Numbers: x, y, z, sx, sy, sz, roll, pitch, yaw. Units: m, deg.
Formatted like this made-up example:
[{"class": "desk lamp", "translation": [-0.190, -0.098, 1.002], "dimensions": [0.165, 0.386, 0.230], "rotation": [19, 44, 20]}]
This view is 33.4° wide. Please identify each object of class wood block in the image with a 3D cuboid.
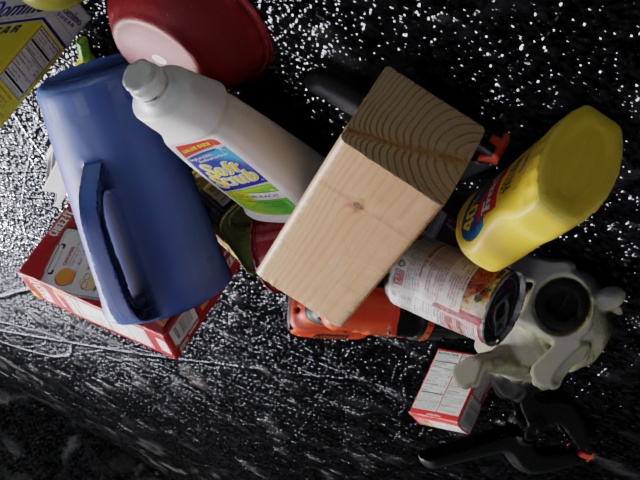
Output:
[{"class": "wood block", "translation": [0.034, -0.026, 0.851], "dimensions": [0.091, 0.090, 0.206], "rotation": [33, 144, -1]}]

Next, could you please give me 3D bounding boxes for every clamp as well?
[{"class": "clamp", "translation": [0.071, -0.079, 0.876], "dimensions": [0.172, 0.039, 0.120], "rotation": [19, 153, 25]}, {"class": "clamp", "translation": [0.223, 0.192, 1.159], "dimensions": [0.209, 0.165, 0.036], "rotation": [19, -169, -27]}]

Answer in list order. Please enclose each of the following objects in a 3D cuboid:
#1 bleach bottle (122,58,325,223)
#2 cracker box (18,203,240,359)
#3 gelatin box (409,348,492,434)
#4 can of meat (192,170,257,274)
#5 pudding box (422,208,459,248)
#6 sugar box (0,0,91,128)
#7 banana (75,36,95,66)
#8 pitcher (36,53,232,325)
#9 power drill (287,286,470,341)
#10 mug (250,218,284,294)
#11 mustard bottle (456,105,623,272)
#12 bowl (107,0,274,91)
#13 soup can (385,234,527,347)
[{"class": "bleach bottle", "translation": [-0.085, -0.086, 0.919], "dimensions": [0.103, 0.068, 0.250], "rotation": [3, 163, 33]}, {"class": "cracker box", "translation": [-0.219, 0.028, 1.264], "dimensions": [0.214, 0.164, 0.072], "rotation": [20, 152, 22]}, {"class": "gelatin box", "translation": [0.151, 0.169, 1.198], "dimensions": [0.073, 0.089, 0.030], "rotation": [3, 146, 47]}, {"class": "can of meat", "translation": [-0.092, -0.025, 1.115], "dimensions": [0.084, 0.057, 0.102], "rotation": [39, 166, 39]}, {"class": "pudding box", "translation": [0.091, -0.002, 0.999], "dimensions": [0.113, 0.039, 0.090], "rotation": [41, 154, -23]}, {"class": "sugar box", "translation": [-0.298, -0.160, 0.980], "dimensions": [0.093, 0.176, 0.048], "rotation": [11, 151, 37]}, {"class": "banana", "translation": [-0.177, -0.123, 1.080], "dimensions": [0.197, 0.037, 0.070], "rotation": [37, 155, -13]}, {"class": "pitcher", "translation": [-0.182, -0.045, 1.013], "dimensions": [0.149, 0.144, 0.243], "rotation": [18, 129, 58]}, {"class": "power drill", "translation": [0.060, 0.077, 1.123], "dimensions": [0.184, 0.057, 0.188], "rotation": [9, 171, -23]}, {"class": "mug", "translation": [-0.007, 0.001, 1.062], "dimensions": [0.082, 0.093, 0.117], "rotation": [-9, 180, 24]}, {"class": "mustard bottle", "translation": [0.152, -0.025, 0.815], "dimensions": [0.058, 0.096, 0.192], "rotation": [32, 156, -5]}, {"class": "bowl", "translation": [-0.122, -0.172, 0.901], "dimensions": [0.162, 0.055, 0.162], "rotation": [26, 156, 12]}, {"class": "soup can", "translation": [0.115, 0.041, 0.913], "dimensions": [0.102, 0.068, 0.068], "rotation": [23, 156, 33]}]
